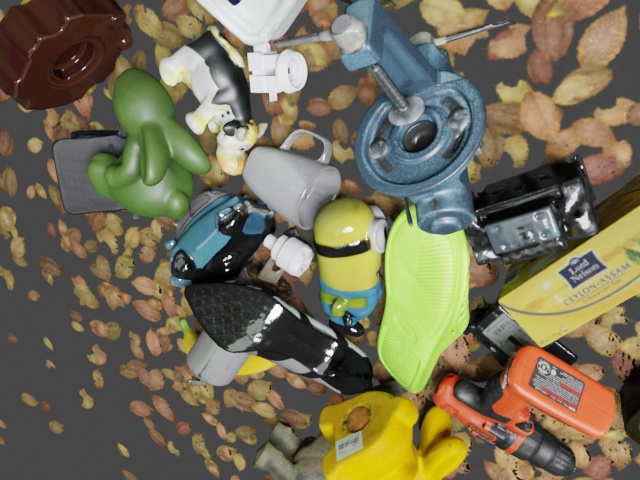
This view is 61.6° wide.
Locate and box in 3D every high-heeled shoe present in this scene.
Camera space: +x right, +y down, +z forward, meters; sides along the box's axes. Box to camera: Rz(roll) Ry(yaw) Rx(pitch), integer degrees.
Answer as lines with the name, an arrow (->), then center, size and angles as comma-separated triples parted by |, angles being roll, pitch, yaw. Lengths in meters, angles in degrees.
high-heeled shoe -> -0.047, 0.119, 0.687 | 0.249, 0.145, 0.086 | 29, 89, 17

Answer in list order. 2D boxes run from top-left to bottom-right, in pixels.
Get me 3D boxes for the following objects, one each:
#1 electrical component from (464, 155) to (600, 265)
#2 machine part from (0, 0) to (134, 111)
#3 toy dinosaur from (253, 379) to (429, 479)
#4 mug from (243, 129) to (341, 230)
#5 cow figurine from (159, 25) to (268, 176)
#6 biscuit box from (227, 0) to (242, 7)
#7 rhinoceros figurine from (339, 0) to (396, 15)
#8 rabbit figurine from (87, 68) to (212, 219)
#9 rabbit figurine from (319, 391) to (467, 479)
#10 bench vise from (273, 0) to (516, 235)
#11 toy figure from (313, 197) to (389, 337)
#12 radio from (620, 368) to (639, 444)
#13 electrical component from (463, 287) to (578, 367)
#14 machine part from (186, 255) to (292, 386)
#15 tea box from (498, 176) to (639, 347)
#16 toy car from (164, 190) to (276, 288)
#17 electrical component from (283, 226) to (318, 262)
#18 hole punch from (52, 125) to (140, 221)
electrical component -> 0.202, -0.027, 0.517 | 0.115, 0.134, 0.058 | -21, 100, 29
machine part -> -0.318, -0.235, 0.668 | 0.056, 0.179, 0.179 | 48, 123, -1
toy dinosaur -> -0.002, 0.356, 0.798 | 0.199, 0.105, 0.470 | 26, 115, 6
mug -> -0.037, -0.082, 0.646 | 0.107, 0.081, 0.109 | 28, 110, 25
cow figurine -> -0.114, -0.167, 0.657 | 0.098, 0.068, 0.167 | -25, 99, 25
biscuit box -> -0.031, -0.315, 0.499 | 0.202, 0.059, 0.063 | -43, 89, -1
rhinoceros figurine -> 0.084, -0.300, 0.505 | 0.190, 0.073, 0.112 | -32, 83, 34
rabbit figurine -> -0.212, -0.113, 0.649 | 0.159, 0.121, 0.170 | 42, 142, 36
rabbit figurine -> 0.099, 0.268, 0.673 | 0.162, 0.122, 0.173 | -32, 110, 3
bench vise -> 0.081, -0.129, 0.468 | 0.129, 0.240, 0.223 | -4, 68, 35
toy figure -> 0.033, 0.035, 0.645 | 0.082, 0.089, 0.180 | -124, 33, -48
radio -> 0.432, 0.197, 0.531 | 0.230, 0.073, 0.131 | 35, 121, 10
electrical component -> 0.233, 0.113, 0.611 | 0.119, 0.048, 0.075 | 44, 123, 6
machine part -> -0.113, 0.118, 0.746 | 0.079, 0.079, 0.243 | 37, 109, 8
tea box -> 0.268, 0.021, 0.526 | 0.068, 0.098, 0.169 | 48, 124, 2
toy car -> -0.141, -0.012, 0.713 | 0.161, 0.109, 0.103 | -47, 62, 24
electrical component -> -0.001, -0.002, 0.693 | 0.094, 0.021, 0.063 | -18, 102, 29
hole punch -> -0.309, -0.101, 0.775 | 0.116, 0.092, 0.142 | -4, 108, -11
